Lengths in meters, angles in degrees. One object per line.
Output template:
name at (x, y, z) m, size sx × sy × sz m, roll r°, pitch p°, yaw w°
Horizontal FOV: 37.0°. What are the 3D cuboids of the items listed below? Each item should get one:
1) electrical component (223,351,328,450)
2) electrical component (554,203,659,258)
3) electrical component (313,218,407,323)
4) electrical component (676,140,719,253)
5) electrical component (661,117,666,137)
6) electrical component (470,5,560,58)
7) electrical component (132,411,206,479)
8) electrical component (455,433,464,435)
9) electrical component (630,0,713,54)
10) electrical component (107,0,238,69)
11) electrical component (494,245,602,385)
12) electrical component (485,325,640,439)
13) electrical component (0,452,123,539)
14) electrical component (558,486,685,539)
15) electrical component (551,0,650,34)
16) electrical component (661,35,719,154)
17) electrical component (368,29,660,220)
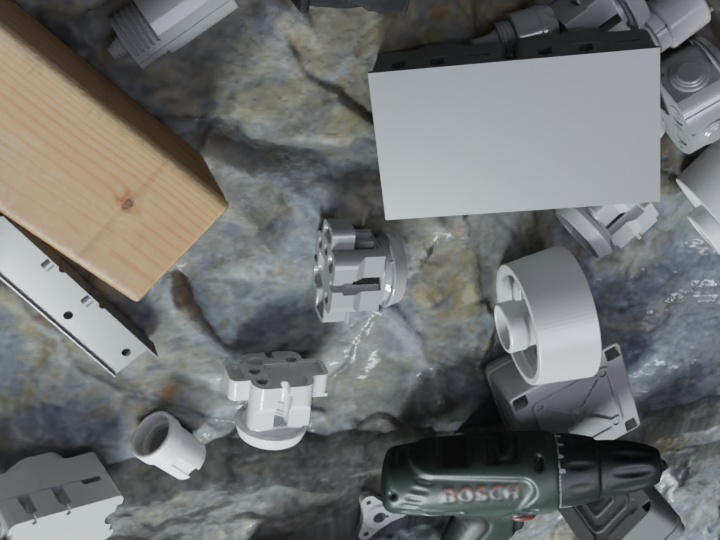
electrical component at (-0.067, 0.101, 0.834) m, size 0.078 × 0.058 × 0.057 m, roll -2°, pitch 117°, yaw -21°
electrical component at (0.192, -0.047, 0.851) m, size 0.057 × 0.058 × 0.078 m, roll -43°, pitch 126°, yaw 3°
electrical component at (0.000, 0.000, 0.800) m, size 0.057 × 0.058 × 0.078 m, roll -3°, pitch 120°, yaw -18°
electrical component at (0.301, -0.047, 0.866) m, size 0.060 × 0.108 × 0.108 m, roll -40°, pitch 126°, yaw 12°
electrical component at (0.173, -0.107, 0.808) m, size 0.095 × 0.053 × 0.059 m, roll -38°, pitch 126°, yaw 3°
electrical component at (0.108, -0.164, 0.760) m, size 0.061 × 0.035 × 0.035 m, roll -16°, pitch 124°, yaw -5°
electrical component at (-0.147, 0.137, 0.834) m, size 0.040 × 0.040 × 0.046 m, roll -40°, pitch 132°, yaw 4°
electrical component at (0.102, 0.169, 0.954) m, size 0.046 × 0.040 × 0.040 m, roll 29°, pitch 105°, yaw -27°
electrical component at (0.221, -0.180, 0.793) m, size 0.078 × 0.040 × 0.040 m, roll -37°, pitch 126°, yaw 2°
electrical component at (-0.121, -0.157, 0.665) m, size 0.081 × 0.043 × 0.043 m, roll -35°, pitch 126°, yaw 1°
electrical component at (0.141, 0.039, 0.853) m, size 0.060 × 0.108 × 0.108 m, roll -13°, pitch 123°, yaw -7°
electrical component at (0.177, 0.110, 0.938) m, size 0.109 × 0.056 × 0.108 m, roll -27°, pitch 125°, yaw -5°
electrical component at (-0.233, 0.174, 0.800) m, size 0.089 × 0.055 × 0.050 m, roll -8°, pitch 133°, yaw -41°
electrical component at (0.234, 0.219, 0.992) m, size 0.057 × 0.113 × 0.078 m, roll 35°, pitch 102°, yaw -31°
electrical component at (0.172, -0.181, 0.769) m, size 0.055 × 0.048 × 0.066 m, roll -35°, pitch 124°, yaw 8°
electrical component at (0.253, -0.132, 0.811) m, size 0.051 × 0.080 × 0.080 m, roll -30°, pitch 126°, yaw 3°
electrical component at (0.107, -0.100, 0.738) m, size 0.186 × 0.060 × 0.105 m, roll -3°, pitch 116°, yaw 9°
